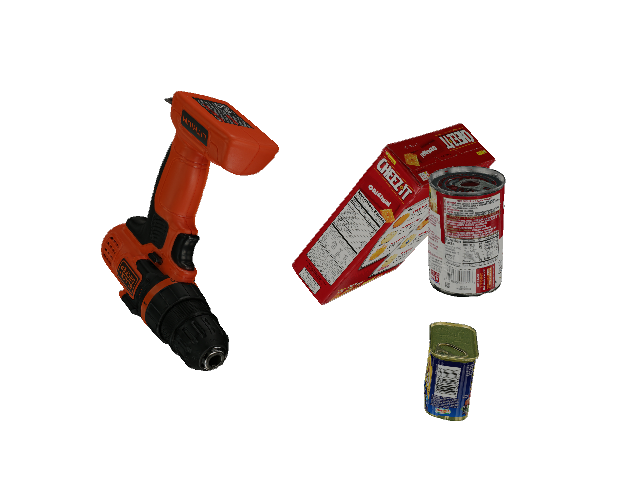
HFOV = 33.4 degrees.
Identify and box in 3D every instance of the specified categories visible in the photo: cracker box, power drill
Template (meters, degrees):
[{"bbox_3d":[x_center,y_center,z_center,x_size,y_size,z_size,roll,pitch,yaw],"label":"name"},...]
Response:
[{"bbox_3d":[0.082,-0.033,1.247,0.163,0.072,0.214,-22,-23,-50],"label":"cracker box"},{"bbox_3d":[-0.103,-0.011,0.862,0.057,0.188,0.185,8,25,-43],"label":"power drill"}]

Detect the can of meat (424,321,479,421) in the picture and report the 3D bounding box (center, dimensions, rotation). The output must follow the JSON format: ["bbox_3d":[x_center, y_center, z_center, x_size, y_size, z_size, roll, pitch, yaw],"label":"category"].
[{"bbox_3d":[0.155,0.156,1.278,0.057,0.084,0.102,7,19,3],"label":"can of meat"}]

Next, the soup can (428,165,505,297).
[{"bbox_3d":[0.131,-0.008,0.961,0.068,0.102,0.068,-2,23,1],"label":"soup can"}]
